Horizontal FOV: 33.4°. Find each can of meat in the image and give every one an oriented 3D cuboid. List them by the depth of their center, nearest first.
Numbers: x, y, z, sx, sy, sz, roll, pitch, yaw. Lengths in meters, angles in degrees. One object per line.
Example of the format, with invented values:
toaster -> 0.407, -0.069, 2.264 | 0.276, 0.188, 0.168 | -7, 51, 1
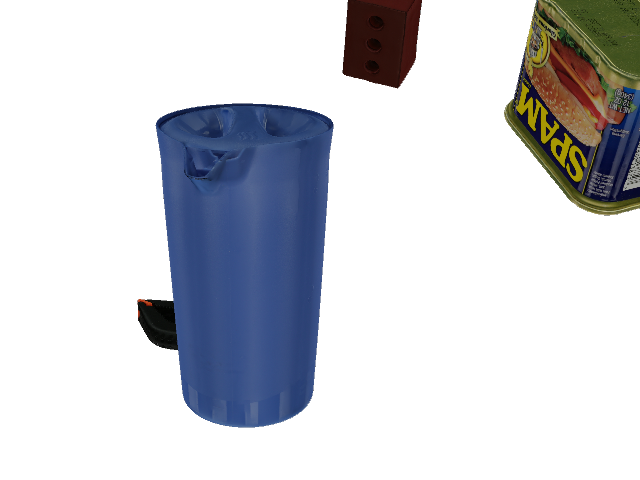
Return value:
can of meat -> 0.145, -0.079, 0.554 | 0.057, 0.084, 0.102 | -13, 47, -17

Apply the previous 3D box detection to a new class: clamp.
clamp -> -0.141, 0.114, 1.258 | 0.210, 0.036, 0.164 | 14, 24, 24

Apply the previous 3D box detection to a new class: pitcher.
pitcher -> -0.054, 0.015, 0.849 | 0.149, 0.243, 0.145 | -9, 23, -24

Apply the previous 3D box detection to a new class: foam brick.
foam brick -> 0.053, -0.177, 0.898 | 0.053, 0.078, 0.051 | 16, 46, 14
